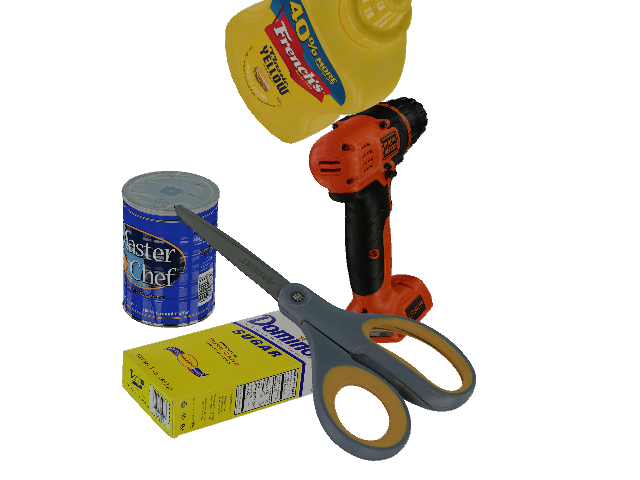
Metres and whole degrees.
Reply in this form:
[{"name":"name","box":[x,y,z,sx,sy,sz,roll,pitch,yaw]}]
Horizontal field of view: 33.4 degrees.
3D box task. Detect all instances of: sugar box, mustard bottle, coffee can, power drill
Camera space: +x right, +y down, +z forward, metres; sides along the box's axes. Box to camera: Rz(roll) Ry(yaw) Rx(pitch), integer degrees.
[{"name":"sugar box","box":[-0.079,0.115,0.963,0.175,0.048,0.093,-16,34,-33]},{"name":"mustard bottle","box":[0.004,-0.123,0.663,0.058,0.096,0.192,-28,6,-24]},{"name":"coffee can","box":[-0.163,0.008,1.155,0.103,0.140,0.103,4,26,-2]},{"name":"power drill","box":[0.053,-0.021,0.903,0.057,0.187,0.184,-1,18,28]}]

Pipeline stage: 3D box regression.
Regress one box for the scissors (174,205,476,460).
[{"name":"scissors","box":[-0.015,0.051,0.580,0.202,0.096,0.016,24,-38,12]}]
